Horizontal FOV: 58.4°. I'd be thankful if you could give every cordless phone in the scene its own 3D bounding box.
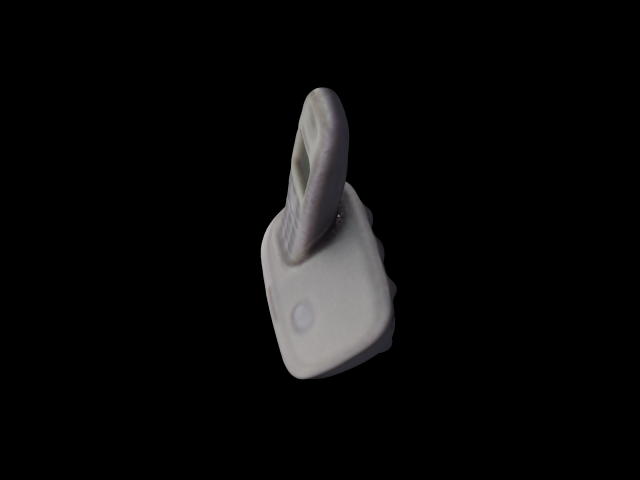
[{"bbox_3d":[0.004,0.001,0.400,0.094,0.185,0.147,-14,57,-8],"label":"cordless phone"}]
